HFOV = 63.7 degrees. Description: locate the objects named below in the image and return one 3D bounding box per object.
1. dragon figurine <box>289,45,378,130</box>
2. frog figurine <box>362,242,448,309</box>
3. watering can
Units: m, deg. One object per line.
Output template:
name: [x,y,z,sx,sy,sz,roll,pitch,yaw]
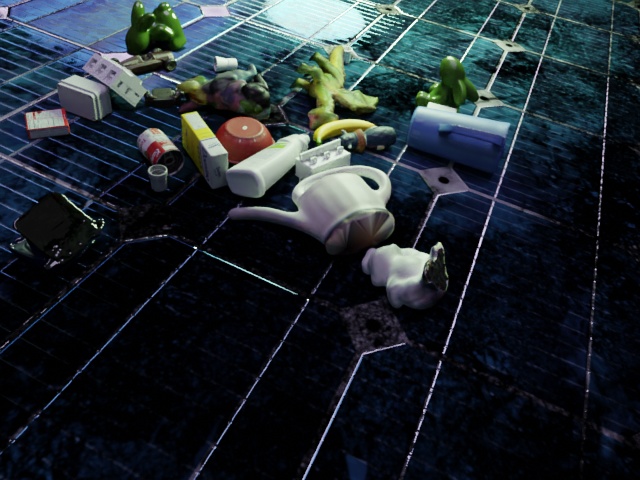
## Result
dragon figurine: [0.060,-0.440,1.491,0.243,0.119,0.418,37,49,3]
frog figurine: [0.154,0.069,0.972,0.158,0.120,0.140,-9,42,35]
watering can: [0.003,-0.053,1.058,0.349,0.101,0.229,-22,47,-15]
